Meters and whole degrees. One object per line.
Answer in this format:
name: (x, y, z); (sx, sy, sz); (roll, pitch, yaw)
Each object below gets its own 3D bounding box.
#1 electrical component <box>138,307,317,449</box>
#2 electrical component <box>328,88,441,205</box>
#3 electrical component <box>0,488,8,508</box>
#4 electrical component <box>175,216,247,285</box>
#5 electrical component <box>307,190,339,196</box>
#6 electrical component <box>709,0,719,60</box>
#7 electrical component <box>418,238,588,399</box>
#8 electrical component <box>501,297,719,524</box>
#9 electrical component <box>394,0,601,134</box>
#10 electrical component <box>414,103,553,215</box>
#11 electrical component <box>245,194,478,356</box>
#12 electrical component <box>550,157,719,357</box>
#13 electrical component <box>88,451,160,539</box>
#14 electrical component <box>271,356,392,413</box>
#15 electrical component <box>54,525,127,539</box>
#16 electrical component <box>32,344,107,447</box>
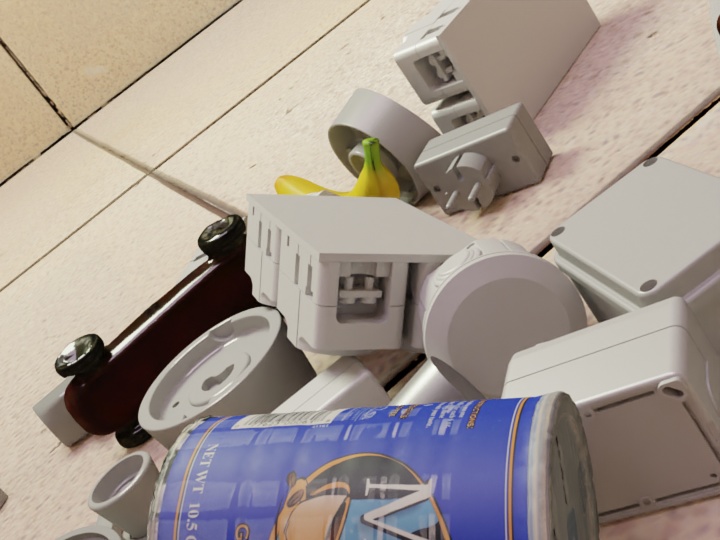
electrical component: (-0.076, 0.081, 0.670); (0.108, 0.060, 0.108); (-31, 22, 14)
electrical component: (0.026, -0.099, 0.844); (0.064, 0.099, 0.099); (-50, 25, -17)
electrical component: (-0.330, 0.179, 0.858); (0.078, 0.057, 0.058); (-25, 24, 26)
electrical component: (-0.107, 0.002, 0.895); (0.056, 0.050, 0.089); (-25, 24, 28)
electrical component: (-0.033, -0.017, 0.784); (0.051, 0.080, 0.080); (-17, 28, 30)
electrical component: (0.265, -0.142, 0.619); (0.109, 0.056, 0.108); (-25, 24, 26)
electrical component: (0.069, 0.026, 0.540); (0.080, 0.080, 0.051); (-35, 16, 5)
electrical component: (0.102, 0.060, 0.441); (0.096, 0.061, 0.061); (-24, 25, 30)
electrical component: (0.113, -0.187, 0.876); (0.060, 0.105, 0.186); (-12, 32, 47)
electrical component: (0.081, -0.067, 0.756); (0.083, 0.047, 0.075); (-19, 27, 38)
electrical component: (0.000, 0.000, 0.649); (0.105, 0.060, 0.186); (0, 13, -18)
electrical component: (0.149, -0.002, 0.505); (0.078, 0.057, 0.113); (-37, 21, -1)
electrical component: (-0.124, 0.140, 0.628); (0.045, 0.055, 0.045); (-31, 22, 14)
electrical component: (-0.014, 0.095, 0.565); (0.083, 0.047, 0.076); (-38, 21, -5)
electrical component: (-0.152, 0.183, 0.557); (0.108, 0.060, 0.108); (-27, 29, 17)
electrical component: (-0.214, 0.104, 0.855); (0.077, 0.043, 0.079); (-42, 22, -13)
